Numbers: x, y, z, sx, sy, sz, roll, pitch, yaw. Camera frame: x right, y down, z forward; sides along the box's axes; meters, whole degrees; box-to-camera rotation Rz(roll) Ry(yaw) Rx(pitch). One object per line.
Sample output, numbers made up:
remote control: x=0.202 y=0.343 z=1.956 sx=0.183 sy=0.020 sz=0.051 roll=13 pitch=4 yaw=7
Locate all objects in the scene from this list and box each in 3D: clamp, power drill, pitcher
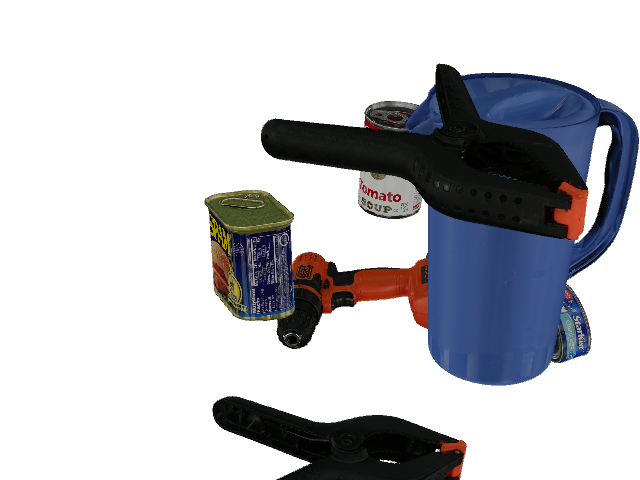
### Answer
clamp: x=0.010 y=0.149 z=0.687 sx=0.171 sy=0.039 sz=0.120 roll=4 pitch=34 yaw=0
clamp: x=0.073 y=-0.052 z=0.659 sx=0.164 sy=0.036 sz=0.210 roll=-19 pitch=35 yaw=-24
power drill: x=0.046 y=0.068 z=1.235 sx=0.188 sy=0.057 sz=0.184 roll=1 pitch=27 yaw=6
pitcher: x=0.158 y=-0.008 z=0.876 sx=0.149 sy=0.243 sz=0.144 roll=17 pitch=31 yaw=30

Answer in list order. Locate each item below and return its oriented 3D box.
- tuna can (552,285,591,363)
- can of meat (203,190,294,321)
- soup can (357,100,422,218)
tuna can: x=0.259 y=0.090 z=1.165 sx=0.033 sy=0.086 sz=0.086 roll=-17 pitch=3 yaw=-10
can of meat: x=-0.058 y=0.012 z=0.888 sx=0.057 sy=0.084 sz=0.102 roll=-9 pitch=20 yaw=-18
soup can: x=0.074 y=-0.082 z=1.082 sx=0.068 sy=0.102 sz=0.068 roll=3 pitch=31 yaw=-2
